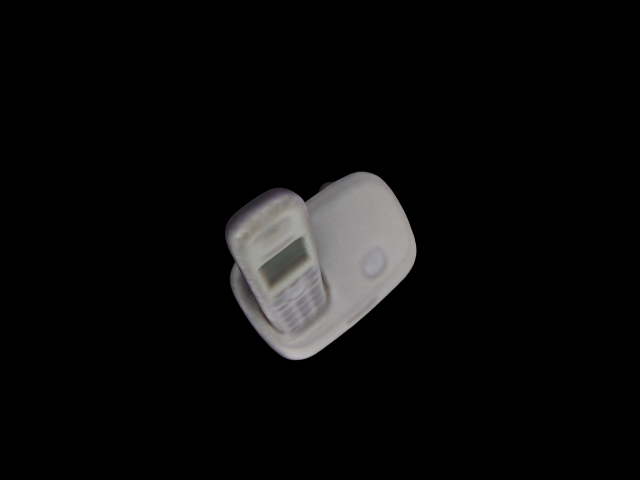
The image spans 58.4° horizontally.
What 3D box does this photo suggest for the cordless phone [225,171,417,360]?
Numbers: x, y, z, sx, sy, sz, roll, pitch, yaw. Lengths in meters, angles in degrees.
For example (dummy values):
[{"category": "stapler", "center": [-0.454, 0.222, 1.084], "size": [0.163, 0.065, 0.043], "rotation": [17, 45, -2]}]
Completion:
[{"category": "cordless phone", "center": [0.004, 0.001, 0.400], "size": [0.148, 0.185, 0.094], "rotation": [-41, 74, -14]}]
